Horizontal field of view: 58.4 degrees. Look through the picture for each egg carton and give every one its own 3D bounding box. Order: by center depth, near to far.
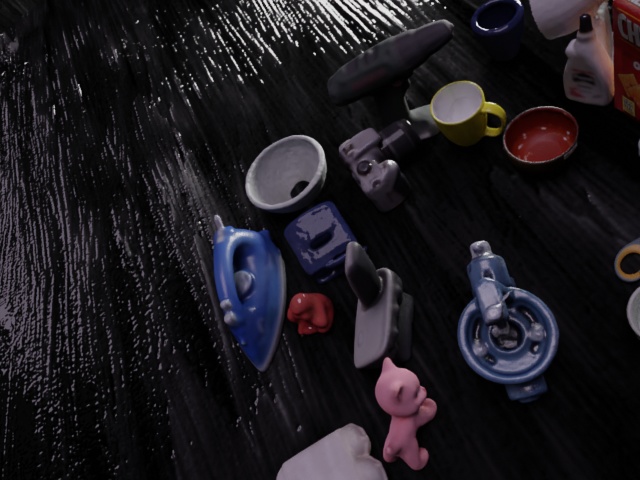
[{"bbox_3d":[0.015,0.328,0.781,0.150,0.070,0.107,-35,51,5],"label":"egg carton"}]

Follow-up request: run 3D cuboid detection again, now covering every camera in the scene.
[{"bbox_3d":[0.114,-0.148,1.005,0.137,0.101,0.143,-36,51,4],"label":"camera"}]

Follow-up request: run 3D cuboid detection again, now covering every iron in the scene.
[{"bbox_3d":[-0.135,0.083,0.969,0.118,0.142,0.258,-21,53,16],"label":"iron"}]

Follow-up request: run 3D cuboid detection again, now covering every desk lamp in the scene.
[{"bbox_3d":[0.437,-0.354,0.885,0.202,0.214,0.118,2,62,30],"label":"desk lamp"}]

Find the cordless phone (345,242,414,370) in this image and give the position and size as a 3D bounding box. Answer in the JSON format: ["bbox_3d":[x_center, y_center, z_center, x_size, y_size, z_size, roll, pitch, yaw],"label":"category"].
[{"bbox_3d":[0.065,0.096,0.824,0.094,0.186,0.147,-11,57,23],"label":"cordless phone"}]

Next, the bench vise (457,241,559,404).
[{"bbox_3d":[0.213,0.086,0.728,0.121,0.220,0.207,-34,51,6],"label":"bench vise"}]

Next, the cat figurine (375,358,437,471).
[{"bbox_3d":[0.106,0.228,0.763,0.067,0.118,0.128,0,61,28],"label":"cat figurine"}]

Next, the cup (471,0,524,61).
[{"bbox_3d":[0.330,-0.384,1.038,0.091,0.095,0.118,4,63,30],"label":"cup"}]

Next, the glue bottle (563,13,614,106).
[{"bbox_3d":[0.410,-0.278,0.878,0.077,0.174,0.037,22,73,37],"label":"glue bottle"}]

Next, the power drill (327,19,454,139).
[{"bbox_3d":[0.140,-0.263,0.992,0.229,0.209,0.075,-15,55,20],"label":"power drill"}]

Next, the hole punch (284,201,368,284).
[{"bbox_3d":[0.009,0.003,0.973,0.108,0.091,0.101,-34,51,6],"label":"hole punch"}]

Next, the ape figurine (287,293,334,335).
[{"bbox_3d":[-0.020,0.114,0.919,0.076,0.092,0.077,-49,51,-7],"label":"ape figurine"}]

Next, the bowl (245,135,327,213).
[{"bbox_3d":[-0.053,-0.112,1.090,0.167,0.075,0.167,-14,56,21],"label":"bowl"}]
